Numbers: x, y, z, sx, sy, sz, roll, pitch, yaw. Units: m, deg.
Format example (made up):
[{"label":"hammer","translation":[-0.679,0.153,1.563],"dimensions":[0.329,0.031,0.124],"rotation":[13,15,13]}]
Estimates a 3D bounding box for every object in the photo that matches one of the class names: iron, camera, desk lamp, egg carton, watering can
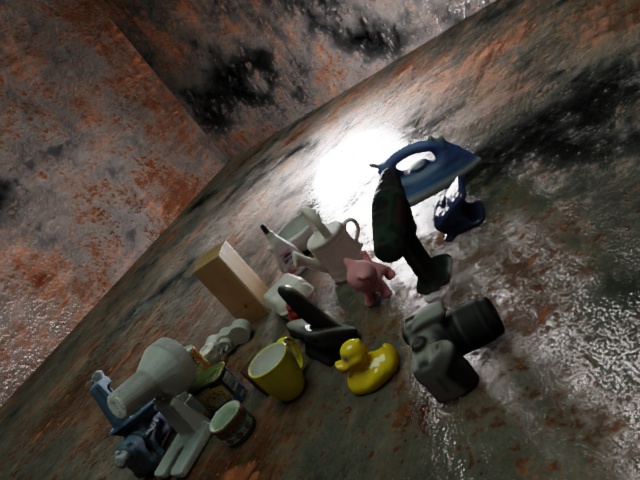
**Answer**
[{"label":"iron","translation":[0.253,-0.189,1.425],"dimensions":[0.257,0.142,0.118],"rotation":[-29,22,26]},{"label":"camera","translation":[0.200,0.143,0.856],"dimensions":[0.136,0.101,0.143],"rotation":[-32,21,19]},{"label":"desk lamp","translation":[-0.314,0.336,1.166],"dimensions":[0.117,0.214,0.203],"rotation":[-23,25,37]},{"label":"egg carton","translation":[-0.072,0.139,1.388],"dimensions":[0.107,0.069,0.150],"rotation":[-44,21,-15]},{"label":"watering can","translation":[0.013,0.005,1.344],"dimensions":[0.173,0.194,0.100],"rotation":[-49,22,-25]}]

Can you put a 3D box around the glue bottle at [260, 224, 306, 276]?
[{"label":"glue bottle","translation":[-0.105,0.025,1.539],"dimensions":[0.078,0.173,0.037],"rotation":[-44,21,-13]}]

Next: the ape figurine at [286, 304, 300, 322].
[{"label":"ape figurine","translation":[-0.042,0.165,1.243],"dimensions":[0.078,0.092,0.076],"rotation":[-36,20,7]}]

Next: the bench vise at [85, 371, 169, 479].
[{"label":"bench vise","translation":[-0.409,0.381,1.224],"dimensions":[0.121,0.220,0.207],"rotation":[-42,20,-9]}]

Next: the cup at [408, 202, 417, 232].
[{"label":"cup","translation":[0.179,-0.052,1.327],"dimensions":[0.091,0.095,0.117],"rotation":[-33,21,14]}]

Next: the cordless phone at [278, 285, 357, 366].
[{"label":"cordless phone","translation":[-0.027,0.146,1.121],"dimensions":[0.094,0.185,0.147],"rotation":[-48,22,-23]}]

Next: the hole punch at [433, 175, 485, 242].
[{"label":"hole punch","translation":[0.277,-0.066,1.192],"dimensions":[0.101,0.091,0.108],"rotation":[-30,22,24]}]

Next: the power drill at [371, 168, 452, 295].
[{"label":"power drill","translation":[0.166,-0.009,1.087],"dimensions":[0.075,0.209,0.230],"rotation":[-27,23,28]}]

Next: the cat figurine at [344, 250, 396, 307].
[{"label":"cat figurine","translation":[0.095,0.069,1.176],"dimensions":[0.067,0.118,0.128],"rotation":[-29,22,26]}]

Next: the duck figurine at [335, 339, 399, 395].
[{"label":"duck figurine","translation":[0.074,0.202,0.970],"dimensions":[0.104,0.086,0.077],"rotation":[-36,20,8]}]

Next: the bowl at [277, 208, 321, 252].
[{"label":"bowl","translation":[-0.052,-0.014,1.677],"dimensions":[0.167,0.075,0.167],"rotation":[-33,20,15]}]
